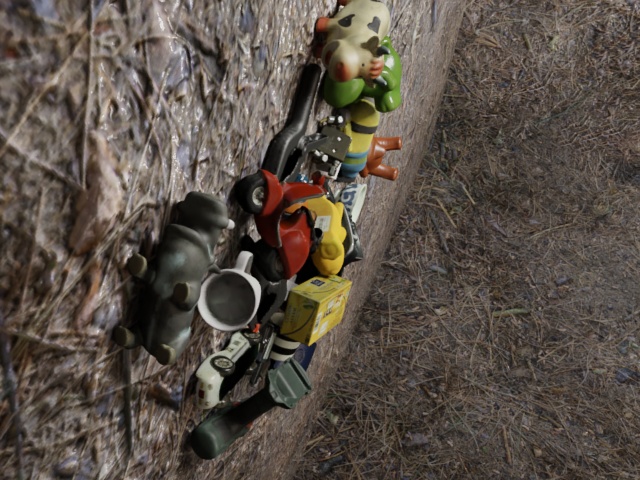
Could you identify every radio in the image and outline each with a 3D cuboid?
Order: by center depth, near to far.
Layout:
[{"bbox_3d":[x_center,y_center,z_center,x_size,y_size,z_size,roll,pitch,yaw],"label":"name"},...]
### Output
[{"bbox_3d":[-0.032,0.115,1.227,0.229,0.073,0.131,60,52,-73],"label":"radio"}]

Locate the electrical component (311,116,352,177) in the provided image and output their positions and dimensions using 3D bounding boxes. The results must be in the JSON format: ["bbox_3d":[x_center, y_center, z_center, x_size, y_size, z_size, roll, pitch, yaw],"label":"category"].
[{"bbox_3d":[0.018,-0.179,0.998,0.102,0.078,0.045,-62,-169,-9],"label":"electrical component"}]

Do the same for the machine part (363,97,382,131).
[{"bbox_3d":[0.101,-0.313,1.121,0.243,0.079,0.079,96,18,-44],"label":"machine part"}]

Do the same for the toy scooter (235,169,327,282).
[{"bbox_3d":[-0.042,-0.031,0.780,0.135,0.075,0.183,-30,129,-25],"label":"toy scooter"}]

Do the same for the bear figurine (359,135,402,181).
[{"bbox_3d":[0.132,-0.215,1.306,0.196,0.132,0.120,8,90,-84],"label":"bear figurine"}]

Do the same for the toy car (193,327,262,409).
[{"bbox_3d":[-0.149,0.208,0.894,0.202,0.056,0.073,-41,143,-70],"label":"toy car"}]

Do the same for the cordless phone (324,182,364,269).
[{"bbox_3d":[0.036,-0.034,1.192,0.184,0.089,0.147,73,5,-57],"label":"cordless phone"}]

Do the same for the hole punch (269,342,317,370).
[{"bbox_3d":[-0.071,0.264,1.259,0.142,0.092,0.115,-63,163,-17],"label":"hole punch"}]

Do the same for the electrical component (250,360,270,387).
[{"bbox_3d":[-0.128,0.272,1.165,0.063,0.021,0.094,85,29,-63],"label":"electrical component"}]

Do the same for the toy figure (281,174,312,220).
[{"bbox_3d":[-0.051,-0.044,0.919,0.064,0.058,0.154,-56,157,-64],"label":"toy figure"}]

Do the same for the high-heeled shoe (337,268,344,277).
[{"bbox_3d":[0.026,0.090,1.367,0.145,0.086,0.249,124,-20,-48],"label":"high-heeled shoe"}]

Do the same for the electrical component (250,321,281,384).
[{"bbox_3d":[-0.122,0.212,1.034,0.074,0.048,0.119,48,63,-76],"label":"electrical component"}]

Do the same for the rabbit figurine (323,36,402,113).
[{"bbox_3d":[0.077,-0.293,0.958,0.170,0.121,0.159,-36,152,-43],"label":"rabbit figurine"}]

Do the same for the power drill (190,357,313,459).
[{"bbox_3d":[-0.116,0.294,0.968,0.207,0.086,0.232,-33,172,23],"label":"power drill"}]

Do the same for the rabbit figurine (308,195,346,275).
[{"bbox_3d":[-0.002,-0.003,1.064,0.173,0.122,0.162,63,22,-47],"label":"rabbit figurine"}]

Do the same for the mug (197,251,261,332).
[{"bbox_3d":[-0.120,0.068,0.761,0.107,0.081,0.109,81,21,-89],"label":"mug"}]

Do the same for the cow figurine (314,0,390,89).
[{"bbox_3d":[0.058,-0.302,0.823,0.085,0.127,0.195,91,19,-48],"label":"cow figurine"}]

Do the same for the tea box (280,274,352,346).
[{"bbox_3d":[-0.005,0.132,1.069,0.169,0.068,0.098,-18,126,-67],"label":"tea box"}]

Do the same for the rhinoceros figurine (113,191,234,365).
[{"bbox_3d":[-0.148,0.042,0.577,0.112,0.073,0.190,-9,119,-75],"label":"rhinoceros figurine"}]

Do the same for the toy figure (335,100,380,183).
[{"bbox_3d":[0.070,-0.206,1.118,0.082,0.089,0.180,-123,-151,-45],"label":"toy figure"}]
